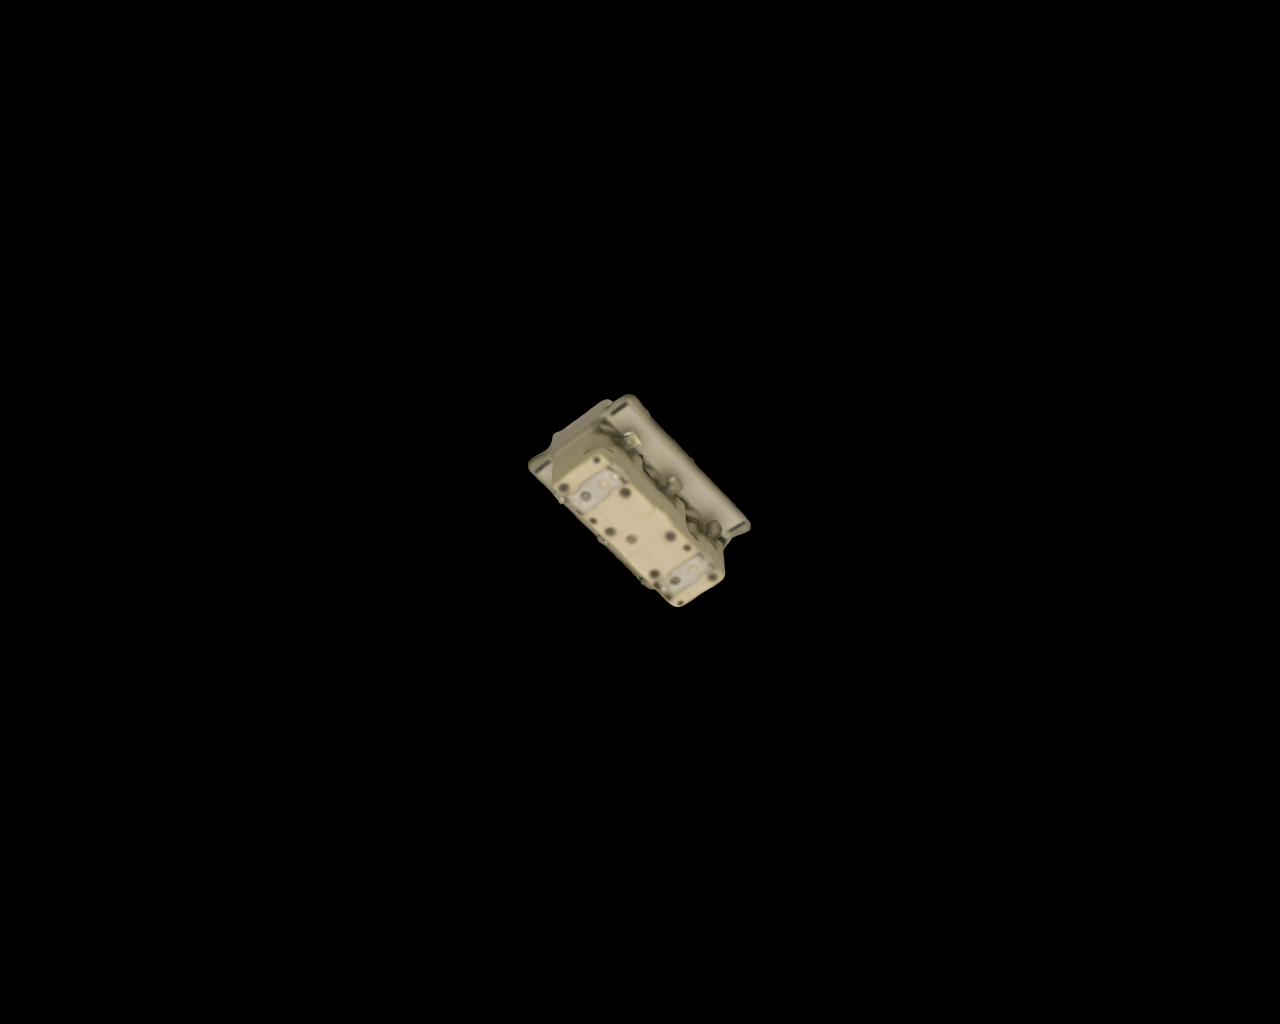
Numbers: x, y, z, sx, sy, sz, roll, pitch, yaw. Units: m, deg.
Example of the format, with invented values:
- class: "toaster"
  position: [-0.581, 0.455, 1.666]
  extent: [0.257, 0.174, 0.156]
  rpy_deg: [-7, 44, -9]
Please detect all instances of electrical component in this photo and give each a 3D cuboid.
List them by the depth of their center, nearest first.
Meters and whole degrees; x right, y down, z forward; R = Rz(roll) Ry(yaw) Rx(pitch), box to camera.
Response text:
- class: "electrical component"
  position: [0.001, -0.003, 0.650]
  extent: [0.078, 0.121, 0.063]
  rpy_deg: [-33, 28, 20]
